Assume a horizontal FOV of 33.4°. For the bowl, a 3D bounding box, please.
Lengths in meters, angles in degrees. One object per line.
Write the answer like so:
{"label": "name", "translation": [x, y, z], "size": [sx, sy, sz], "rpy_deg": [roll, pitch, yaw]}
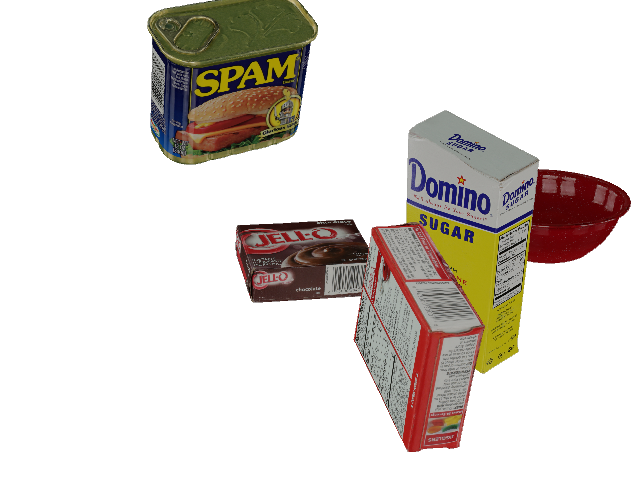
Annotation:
{"label": "bowl", "translation": [0.221, -0.020, 1.057], "size": [0.162, 0.055, 0.162], "rpy_deg": [-1, 23, 0]}

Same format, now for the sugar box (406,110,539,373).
{"label": "sugar box", "translation": [0.106, 0.003, 0.782], "size": [0.048, 0.176, 0.093], "rpy_deg": [-29, 43, -28]}

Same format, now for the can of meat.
{"label": "can of meat", "translation": [-0.058, -0.102, 0.676], "size": [0.102, 0.084, 0.057], "rpy_deg": [-16, 50, -24]}

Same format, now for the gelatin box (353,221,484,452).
{"label": "gelatin box", "translation": [0.046, 0.045, 0.515], "size": [0.030, 0.073, 0.089], "rpy_deg": [-4, 34, -15]}

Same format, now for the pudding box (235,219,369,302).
{"label": "pudding box", "translation": [-0.014, 0.016, 0.950], "size": [0.113, 0.039, 0.090], "rpy_deg": [-1, 27, -13]}
